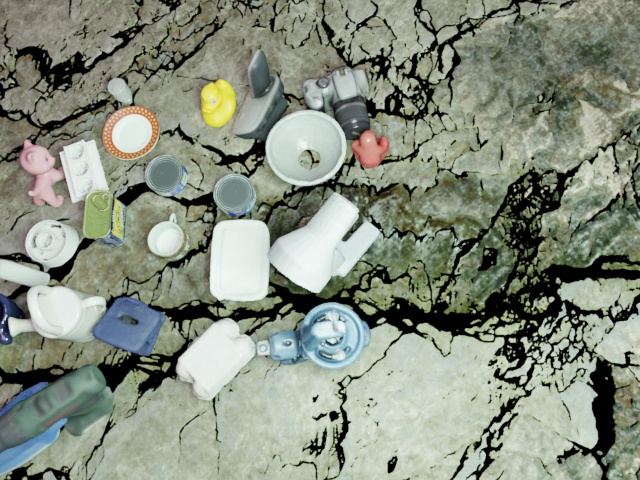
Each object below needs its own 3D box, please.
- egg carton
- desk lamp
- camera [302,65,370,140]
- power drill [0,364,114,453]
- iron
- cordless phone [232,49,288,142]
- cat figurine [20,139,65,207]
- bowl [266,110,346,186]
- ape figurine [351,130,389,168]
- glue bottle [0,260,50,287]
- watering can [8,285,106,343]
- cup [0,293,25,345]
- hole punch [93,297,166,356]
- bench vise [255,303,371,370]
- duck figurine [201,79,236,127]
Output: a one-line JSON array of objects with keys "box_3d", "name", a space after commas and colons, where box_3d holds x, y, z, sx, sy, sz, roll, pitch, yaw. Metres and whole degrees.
[{"box_3d": [-0.202, 0.229, 1.110, 0.107, 0.069, 0.150, 42, 83, 14], "name": "egg carton"}, {"box_3d": [0.010, 0.004, 1.073, 0.117, 0.213, 0.203, 38, 82, 13], "name": "desk lamp"}, {"box_3d": [0.044, -0.283, 1.202, 0.143, 0.101, 0.137, -15, 75, 2], "name": "camera"}, {"box_3d": [-0.477, 0.315, 1.042, 0.230, 0.208, 0.075, -37, 75, -4], "name": "power drill"}, {"box_3d": [-0.620, 0.383, 1.073, 0.258, 0.141, 0.118, -38, 75, -5], "name": "iron"}, {"box_3d": [-0.138, -0.297, 1.179, 0.094, 0.185, 0.148, 18, 78, 10], "name": "cordless phone"}, {"box_3d": [-0.598, -0.145, 1.218, 0.067, 0.118, 0.128, -1, 75, 5], "name": "cat figurine"}, {"box_3d": [-0.025, -0.181, 1.196, 0.167, 0.075, 0.167, -1, 76, 5], "name": "bowl"}, {"box_3d": [0.102, -0.195, 1.178, 0.077, 0.092, 0.076, 11, 77, 8], "name": "ape figurine"}, {"box_3d": [-0.617, 0.062, 1.138, 0.078, 0.173, 0.037, 13, 77, 9], "name": "glue bottle"}, {"box_3d": [-0.504, 0.144, 1.096, 0.173, 0.194, 0.101, -40, 75, -5], "name": "watering can"}, {"box_3d": [-0.635, 0.165, 1.154, 0.092, 0.095, 0.117, -39, 75, -5], "name": "cup"}, {"box_3d": [-0.376, 0.167, 1.131, 0.108, 0.091, 0.101, 19, 78, 10], "name": "hole punch"}, {"box_3d": [-0.011, 0.187, 1.025, 0.207, 0.220, 0.121, -28, 75, -2], "name": "bench vise"}, {"box_3d": [-0.228, -0.308, 1.242, 0.077, 0.086, 0.104, 14, 77, 9], "name": "duck figurine"}]
